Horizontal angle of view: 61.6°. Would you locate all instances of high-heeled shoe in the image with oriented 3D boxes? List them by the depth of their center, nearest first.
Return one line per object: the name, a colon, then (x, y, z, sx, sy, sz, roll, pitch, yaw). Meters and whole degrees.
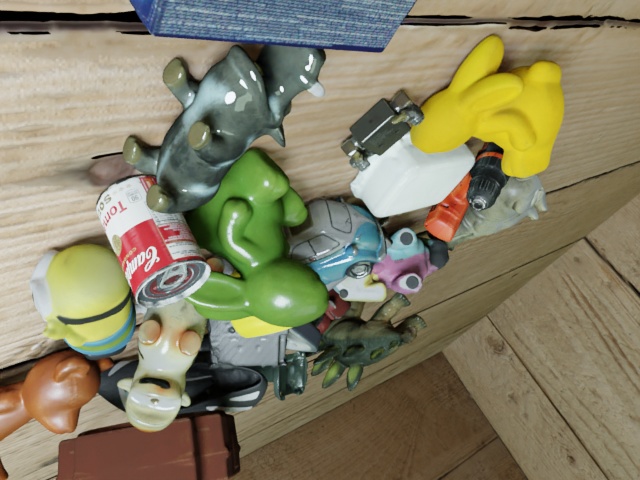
high-heeled shoe: (-0.203, 0.203, 0.766, 0.249, 0.086, 0.145, 14, 148, -23)

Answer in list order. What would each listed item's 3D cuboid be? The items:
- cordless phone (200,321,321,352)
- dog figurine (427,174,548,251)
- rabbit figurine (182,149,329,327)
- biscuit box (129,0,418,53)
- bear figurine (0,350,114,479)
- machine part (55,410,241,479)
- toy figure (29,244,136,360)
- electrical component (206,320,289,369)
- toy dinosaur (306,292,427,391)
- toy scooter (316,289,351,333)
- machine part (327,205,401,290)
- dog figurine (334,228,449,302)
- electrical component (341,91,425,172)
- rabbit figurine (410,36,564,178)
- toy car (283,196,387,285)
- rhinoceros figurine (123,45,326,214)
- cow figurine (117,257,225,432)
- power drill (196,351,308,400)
cordless phone: (-0.106, 0.146, 0.843, 0.184, 0.088, 0.147, -6, 179, -39)
dog figurine: (0.281, -0.057, 0.942, 0.191, 0.121, 0.172, -26, 148, 3)
rabbit figurine: (-0.067, 0.018, 0.543, 0.159, 0.170, 0.121, -30, 158, -9)
biscuit box: (-0.024, -0.170, 0.351, 0.202, 0.059, 0.062, -13, 153, -41)
bear figurine: (-0.339, 0.208, 0.620, 0.196, 0.132, 0.120, -15, 169, -6)
machine part: (-0.209, 0.274, 0.685, 0.201, 0.087, 0.201, -10, 162, -5)
toy figure: (-0.229, 0.065, 0.548, 0.089, 0.082, 0.180, -26, 155, -19)
electrical component: (-0.101, 0.111, 0.754, 0.115, 0.134, 0.058, -2, -165, -11)
toy dinosaur: (0.052, 0.186, 1.036, 0.198, 0.105, 0.471, -40, -174, -20)
toy scooter: (0.004, 0.123, 0.963, 0.184, 0.075, 0.135, -42, 179, 20)
machine part: (0.021, 0.025, 0.807, 0.243, 0.079, 0.079, -37, 158, 9)
dog figurine: (0.125, 0.039, 0.936, 0.192, 0.108, 0.219, -12, 178, 15)
electrical component: (0.069, -0.118, 0.608, 0.102, 0.045, 0.078, -38, 156, 13)
rabbit figurine: (0.195, -0.147, 0.638, 0.173, 0.122, 0.162, -9, 152, -7)
toy car: (-0.001, -0.002, 0.707, 0.162, 0.109, 0.102, -20, 136, 10)
rhinoceros figurine: (-0.073, -0.092, 0.432, 0.190, 0.073, 0.112, -43, 155, 25)
cow figurine: (-0.173, 0.117, 0.612, 0.085, 0.195, 0.127, 16, 149, -11)
power drill: (-0.139, 0.226, 0.915, 0.207, 0.086, 0.232, -8, 170, 26)
